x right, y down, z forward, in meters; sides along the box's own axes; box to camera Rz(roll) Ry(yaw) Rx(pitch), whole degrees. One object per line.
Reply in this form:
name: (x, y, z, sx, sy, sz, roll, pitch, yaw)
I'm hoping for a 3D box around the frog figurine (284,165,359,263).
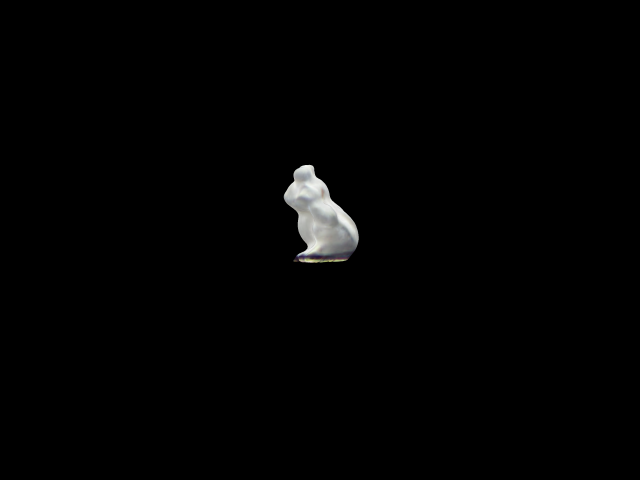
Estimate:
frog figurine: (0.003, -0.043, 0.850, 0.122, 0.160, 0.137, 0, -2, 7)
